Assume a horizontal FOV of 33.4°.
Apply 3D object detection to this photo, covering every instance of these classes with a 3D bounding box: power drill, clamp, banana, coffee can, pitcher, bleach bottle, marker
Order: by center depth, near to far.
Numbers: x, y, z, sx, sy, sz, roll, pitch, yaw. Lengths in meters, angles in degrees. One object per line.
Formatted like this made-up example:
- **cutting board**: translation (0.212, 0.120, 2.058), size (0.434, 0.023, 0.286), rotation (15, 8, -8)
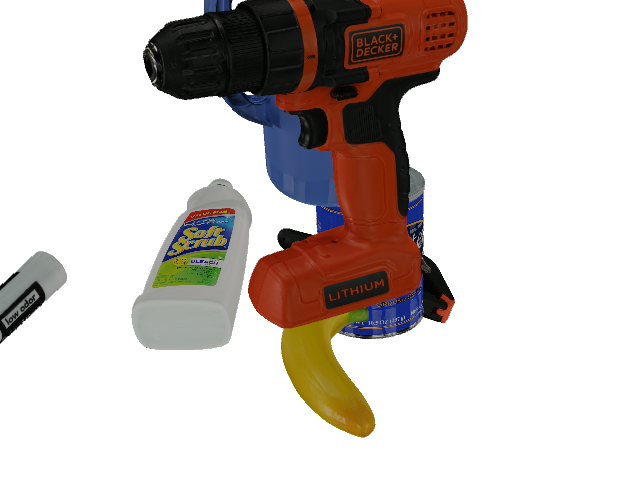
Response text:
- **marker**: translation (-0.152, 0.048, 0.446), size (0.020, 0.020, 0.121), rotation (0, 36, 38)
- **power drill**: translation (-0.004, -0.046, 0.593), size (0.184, 0.188, 0.057), rotation (-14, 32, -23)
- **banana**: translation (0.004, 0.084, 0.798), size (0.069, 0.037, 0.197), rotation (2, 22, 1)
- **pitcher**: translation (-0.002, -0.147, 0.881), size (0.149, 0.243, 0.145), rotation (12, 42, 11)
- **coffee can**: translation (0.047, 0.007, 1.014), size (0.103, 0.140, 0.103), rotation (-2, 26, 1)
- **bleach bottle**: translation (-0.130, 0.012, 1.148), size (0.102, 0.068, 0.250), rotation (-1, 36, 3)
- **clamp**: translation (0.063, 0.026, 1.234), size (0.164, 0.036, 0.210), rotation (-19, 50, -38)
